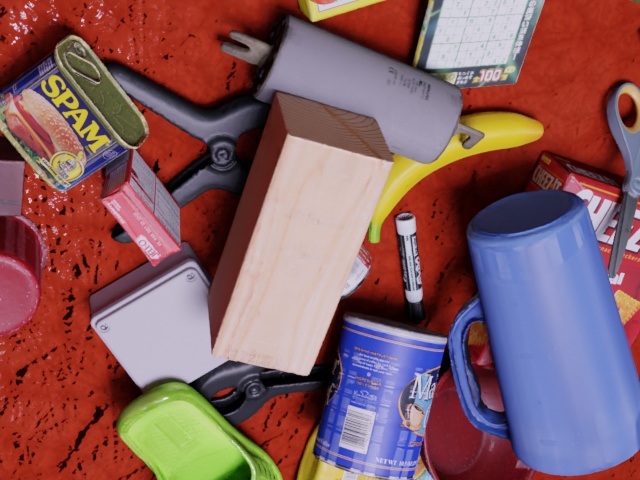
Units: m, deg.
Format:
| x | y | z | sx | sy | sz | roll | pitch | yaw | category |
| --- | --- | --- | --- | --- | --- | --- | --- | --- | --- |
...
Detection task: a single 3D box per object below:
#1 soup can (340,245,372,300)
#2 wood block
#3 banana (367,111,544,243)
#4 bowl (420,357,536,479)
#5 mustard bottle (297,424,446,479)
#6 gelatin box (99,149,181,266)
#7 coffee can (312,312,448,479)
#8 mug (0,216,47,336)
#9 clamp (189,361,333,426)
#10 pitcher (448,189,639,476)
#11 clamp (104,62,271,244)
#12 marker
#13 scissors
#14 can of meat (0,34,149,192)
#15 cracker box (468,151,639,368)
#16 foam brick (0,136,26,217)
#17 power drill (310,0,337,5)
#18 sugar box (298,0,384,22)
| x | y | z | sx | sy | sz | roll | pitch | yaw | category |
| --- | --- | --- | --- | --- | --- | --- | --- | --- | --- |
| -0.006 | 0.001 | 0.980 | 0.068 | 0.068 | 0.102 | -38 | 120 | 5 | soup can |
| -0.021 | -0.003 | 0.880 | 0.090 | 0.091 | 0.206 | 14 | 116 | -15 | wood block |
| 0.114 | -0.076 | 0.995 | 0.198 | 0.037 | 0.069 | -32 | 130 | 1 | banana |
| 0.155 | 0.199 | 1.107 | 0.161 | 0.055 | 0.162 | 5 | 81 | -33 | bowl |
| 0.076 | 0.251 | 1.131 | 0.191 | 0.058 | 0.096 | 12 | 104 | -21 | mustard bottle |
| -0.147 | -0.029 | 0.878 | 0.030 | 0.089 | 0.073 | -31 | 116 | 8 | gelatin box |
| 0.058 | 0.149 | 1.026 | 0.102 | 0.103 | 0.140 | 13 | 90 | -21 | coffee can |
| -0.285 | 0.021 | 0.902 | 0.093 | 0.081 | 0.117 | -32 | 120 | 1 | mug |
| -0.066 | 0.126 | 1.041 | 0.171 | 0.039 | 0.120 | -24 | 120 | -6 | clamp |
| 0.203 | 0.083 | 0.975 | 0.149 | 0.145 | 0.243 | -25 | 112 | -15 | pitcher |
| -0.093 | -0.088 | 0.929 | 0.210 | 0.036 | 0.164 | -11 | 119 | -6 | clamp |
| 0.090 | 0.030 | 1.049 | 0.020 | 0.020 | 0.121 | -14 | 118 | -9 | marker |
| 0.283 | -0.068 | 0.999 | 0.096 | 0.016 | 0.201 | 42 | 63 | -12 | scissors |
| -0.204 | -0.100 | 0.864 | 0.084 | 0.057 | 0.102 | -30 | 109 | 22 | can of meat |
| 0.257 | 0.039 | 1.071 | 0.164 | 0.072 | 0.214 | 15 | 110 | -22 | cracker box |
| -0.284 | -0.054 | 0.884 | 0.078 | 0.051 | 0.053 | 3 | 116 | -17 | foam brick |
| 0.012 | -0.278 | 0.816 | 0.187 | 0.184 | 0.057 | -35 | 155 | -13 | power drill |
| 0.061 | -0.253 | 0.887 | 0.176 | 0.048 | 0.093 | -19 | 120 | -10 | sugar box |
